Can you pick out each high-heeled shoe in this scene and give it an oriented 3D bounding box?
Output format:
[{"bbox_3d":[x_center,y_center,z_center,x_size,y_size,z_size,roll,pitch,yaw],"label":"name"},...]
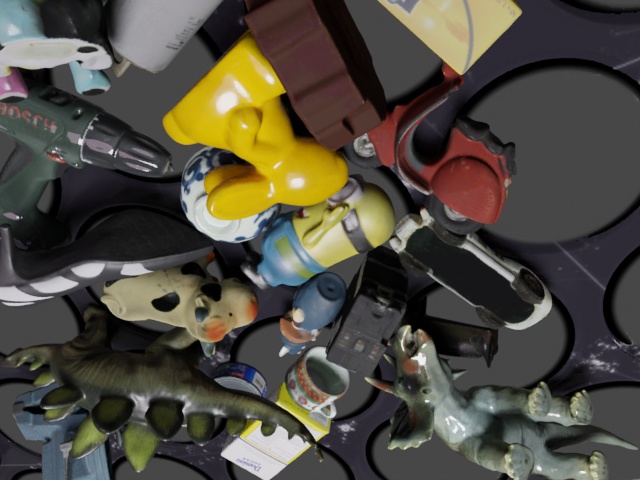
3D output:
[{"bbox_3d":[-0.255,0.038,0.622,0.249,0.086,0.145,6,137,-14],"label":"high-heeled shoe"}]

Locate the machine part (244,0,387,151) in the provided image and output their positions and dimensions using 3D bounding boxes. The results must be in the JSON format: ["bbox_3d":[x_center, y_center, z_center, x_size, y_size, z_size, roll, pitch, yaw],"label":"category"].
[{"bbox_3d":[0.001,-0.164,0.449,0.056,0.179,0.179,-22,115,20],"label":"machine part"}]

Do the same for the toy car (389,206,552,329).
[{"bbox_3d":[0.171,0.033,0.607,0.201,0.056,0.073,34,127,-10],"label":"toy car"}]

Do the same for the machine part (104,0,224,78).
[{"bbox_3d":[-0.122,-0.234,0.481,0.243,0.079,0.079,-37,109,27],"label":"machine part"}]

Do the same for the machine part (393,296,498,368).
[{"bbox_3d":[0.154,0.116,0.672,0.139,0.039,0.084,12,118,5],"label":"machine part"}]

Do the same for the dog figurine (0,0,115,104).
[{"bbox_3d":[-0.256,-0.234,0.443,0.108,0.191,0.219,-18,92,-23],"label":"dog figurine"}]

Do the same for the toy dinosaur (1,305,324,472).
[{"bbox_3d":[-0.216,0.191,0.694,0.472,0.199,0.104,3,125,11],"label":"toy dinosaur"}]

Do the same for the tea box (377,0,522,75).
[{"bbox_3d":[0.076,-0.225,0.438,0.169,0.098,0.068,37,121,-15],"label":"tea box"}]

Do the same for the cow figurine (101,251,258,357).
[{"bbox_3d":[-0.169,0.069,0.651,0.195,0.127,0.085,5,126,10],"label":"cow figurine"}]

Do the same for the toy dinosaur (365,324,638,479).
[{"bbox_3d":[0.227,0.235,0.680,0.404,0.131,0.192,30,158,-33],"label":"toy dinosaur"}]

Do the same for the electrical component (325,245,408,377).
[{"bbox_3d":[0.054,0.088,0.627,0.058,0.115,0.134,24,124,1],"label":"electrical component"}]

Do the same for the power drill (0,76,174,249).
[{"bbox_3d":[-0.304,-0.073,0.617,0.232,0.086,0.207,30,127,-9],"label":"power drill"}]

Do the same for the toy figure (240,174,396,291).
[{"bbox_3d":[-0.001,-0.004,0.602,0.180,0.082,0.089,-36,129,20],"label":"toy figure"}]

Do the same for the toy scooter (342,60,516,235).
[{"bbox_3d":[0.123,-0.095,0.526,0.184,0.075,0.135,33,121,-5],"label":"toy scooter"}]

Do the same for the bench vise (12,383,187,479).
[{"bbox_3d":[-0.315,0.270,0.799,0.241,0.224,0.128,-8,130,-20],"label":"bench vise"}]

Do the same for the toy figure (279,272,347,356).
[{"bbox_3d":[-0.014,0.095,0.672,0.064,0.058,0.154,8,143,-22],"label":"toy figure"}]

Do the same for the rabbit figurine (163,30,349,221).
[{"bbox_3d":[-0.052,-0.090,0.512,0.173,0.122,0.162,39,97,-25],"label":"rabbit figurine"}]
